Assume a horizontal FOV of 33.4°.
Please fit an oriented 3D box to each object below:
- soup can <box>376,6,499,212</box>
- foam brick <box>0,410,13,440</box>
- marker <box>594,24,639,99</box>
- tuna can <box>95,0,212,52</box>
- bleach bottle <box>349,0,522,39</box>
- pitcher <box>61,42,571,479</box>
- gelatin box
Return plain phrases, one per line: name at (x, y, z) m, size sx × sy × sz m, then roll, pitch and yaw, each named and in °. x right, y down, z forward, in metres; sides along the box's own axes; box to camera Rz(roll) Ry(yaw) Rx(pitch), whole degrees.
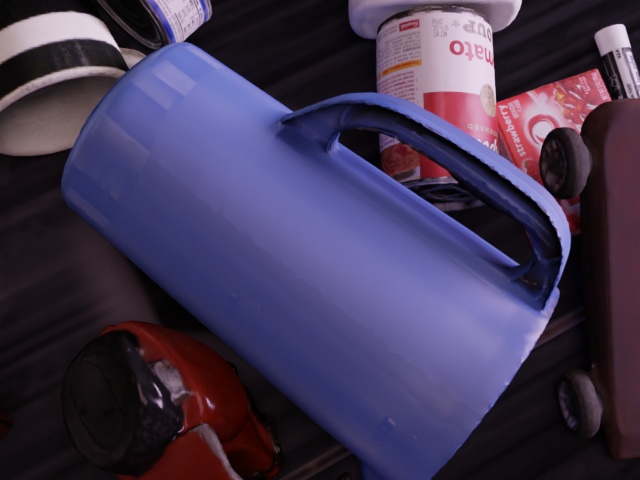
soup can at (0.066, -0.072, 0.605) m, size 0.068 × 0.068 × 0.102 m, roll 1°, pitch 78°, yaw -8°
foam brick at (-0.204, 0.087, 0.542) m, size 0.078 × 0.053 × 0.051 m, roll 40°, pitch 75°, yaw 2°
marker at (0.194, -0.072, 0.649) m, size 0.020 × 0.020 × 0.121 m, roll -13°, pitch 80°, yaw -11°
tuna can at (-0.101, -0.144, 0.589) m, size 0.086 × 0.086 × 0.033 m, roll 44°, pitch 77°, yaw 3°
bleach bottle at (0.062, -0.249, 0.635) m, size 0.102 × 0.068 × 0.251 m, roll -3°, pitch 80°, yaw -1°
pitcher at (-0.004, 0.001, 0.546) m, size 0.243 × 0.145 × 0.149 m, roll 38°, pitch 75°, yaw 4°
gelatin box at (0.145, -0.048, 0.631) m, size 0.073 × 0.030 × 0.089 m, roll -20°, pitch 81°, yaw -11°
